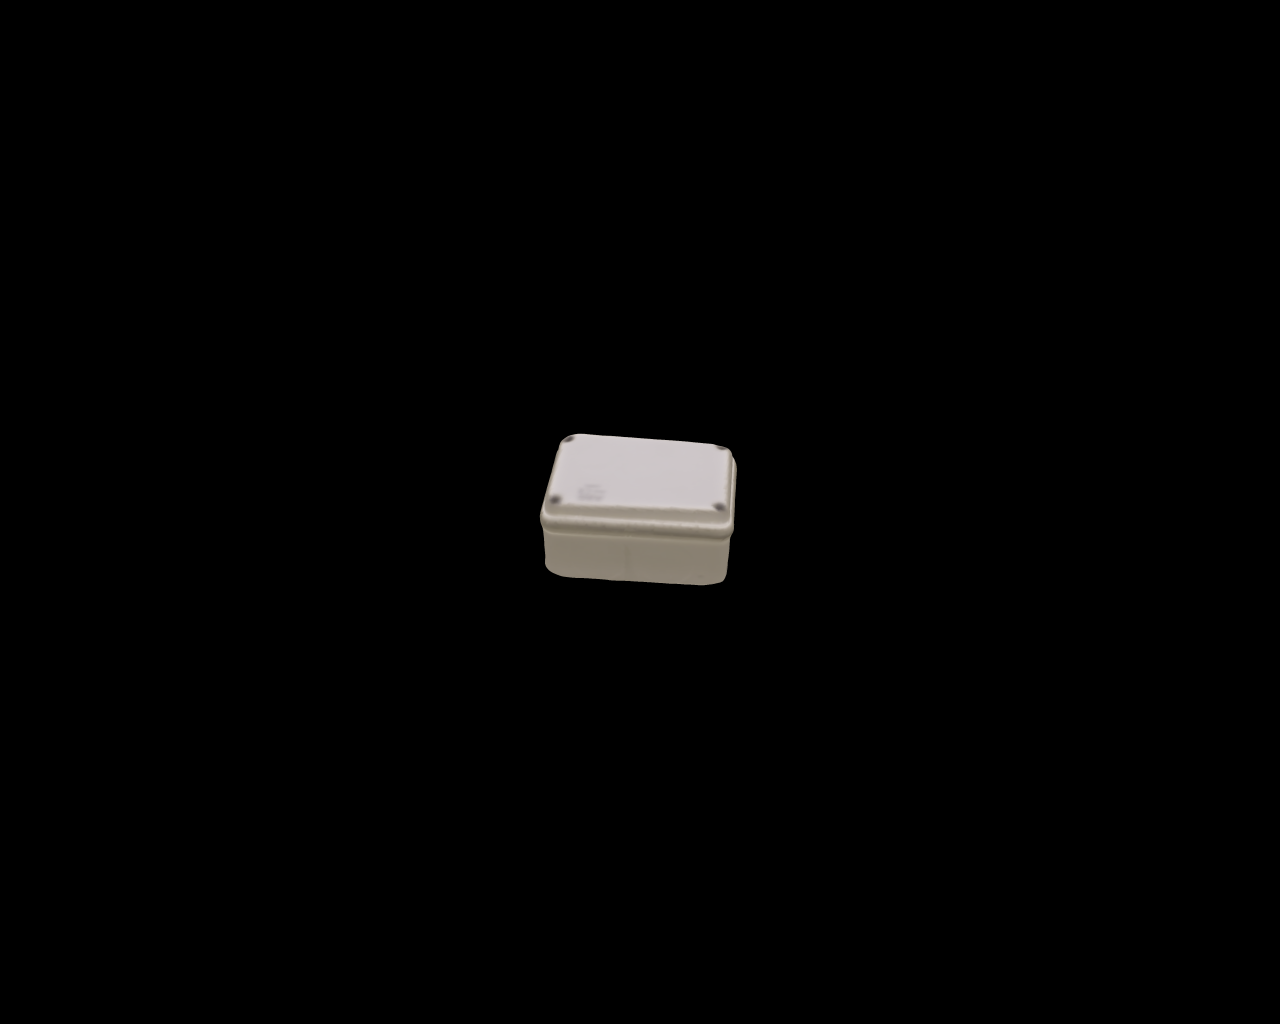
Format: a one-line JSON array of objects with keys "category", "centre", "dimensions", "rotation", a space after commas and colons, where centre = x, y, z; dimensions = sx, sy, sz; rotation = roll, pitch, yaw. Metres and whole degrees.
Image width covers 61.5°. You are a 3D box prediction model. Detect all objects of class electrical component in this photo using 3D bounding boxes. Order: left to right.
[{"category": "electrical component", "centre": [0.001, -0.003, 0.650], "dimensions": [0.113, 0.057, 0.078], "rotation": [4, 40, 4]}]
